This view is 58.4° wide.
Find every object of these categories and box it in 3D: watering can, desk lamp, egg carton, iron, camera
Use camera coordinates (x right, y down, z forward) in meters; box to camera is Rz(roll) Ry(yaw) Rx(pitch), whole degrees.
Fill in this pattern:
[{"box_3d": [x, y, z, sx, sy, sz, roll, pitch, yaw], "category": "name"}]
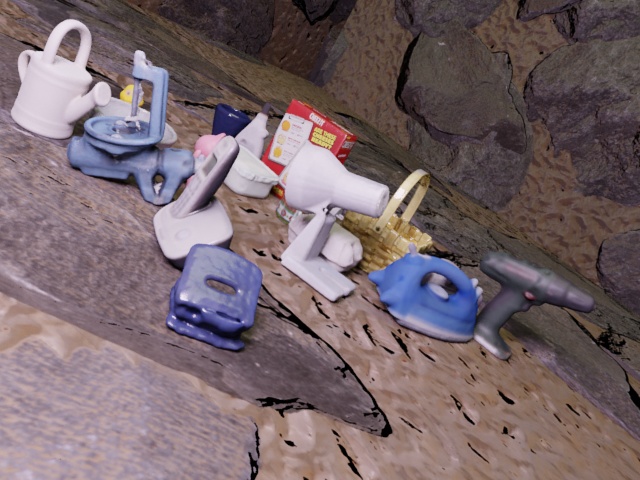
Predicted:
[{"box_3d": [-0.435, -0.276, 0.975, 0.173, 0.194, 0.101, 26, 19, -12], "category": "watering can"}, {"box_3d": [0.016, -0.037, 1.021, 0.203, 0.213, 0.118, 36, 20, 16], "category": "desk lamp"}, {"box_3d": [0.010, 0.004, 1.132, 0.150, 0.069, 0.107, 36, 20, 16], "category": "egg carton"}, {"box_3d": [0.229, 0.102, 1.102, 0.259, 0.141, 0.118, 22, 20, -23], "category": "iron"}, {"box_3d": [0.270, 0.091, 1.254, 0.143, 0.100, 0.136, 23, 20, -21], "category": "camera"}]

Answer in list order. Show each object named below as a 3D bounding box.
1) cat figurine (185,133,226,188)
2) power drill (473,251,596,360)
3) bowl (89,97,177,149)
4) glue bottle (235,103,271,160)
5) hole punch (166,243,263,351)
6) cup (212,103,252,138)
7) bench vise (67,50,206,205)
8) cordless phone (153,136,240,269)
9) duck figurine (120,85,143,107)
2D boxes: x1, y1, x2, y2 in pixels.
[{"box_3d": [-0.226, -0.162, 1.120, 0.067, 0.117, 0.128, 31, 19, 1], "category": "cat figurine"}, {"box_3d": [0.408, 0.138, 1.177, 0.229, 0.208, 0.076, 39, 21, 23], "category": "power drill"}, {"box_3d": [-0.359, -0.198, 1.077, 0.168, 0.074, 0.167, 27, 19, -10], "category": "bowl"}, {"box_3d": [-0.156, -0.242, 1.339, 0.078, 0.173, 0.037, 31, 19, 1], "category": "glue bottle"}, {"box_3d": [-0.129, 0.070, 0.722, 0.109, 0.091, 0.101, 24, 20, -20], "category": "hole punch"}, {"box_3d": [-0.225, -0.281, 1.456, 0.118, 0.095, 0.091, 23, 20, -21], "category": "cup"}, {"box_3d": [-0.277, -0.183, 0.938, 0.208, 0.219, 0.121, 14, 25, -40], "category": "bench vise"}, {"box_3d": [-0.165, -0.057, 0.842, 0.094, 0.185, 0.147, 16, 24, -37], "category": "cordless phone"}, {"box_3d": [-0.406, -0.290, 1.221, 0.078, 0.086, 0.104, 20, 22, -29], "category": "duck figurine"}]
